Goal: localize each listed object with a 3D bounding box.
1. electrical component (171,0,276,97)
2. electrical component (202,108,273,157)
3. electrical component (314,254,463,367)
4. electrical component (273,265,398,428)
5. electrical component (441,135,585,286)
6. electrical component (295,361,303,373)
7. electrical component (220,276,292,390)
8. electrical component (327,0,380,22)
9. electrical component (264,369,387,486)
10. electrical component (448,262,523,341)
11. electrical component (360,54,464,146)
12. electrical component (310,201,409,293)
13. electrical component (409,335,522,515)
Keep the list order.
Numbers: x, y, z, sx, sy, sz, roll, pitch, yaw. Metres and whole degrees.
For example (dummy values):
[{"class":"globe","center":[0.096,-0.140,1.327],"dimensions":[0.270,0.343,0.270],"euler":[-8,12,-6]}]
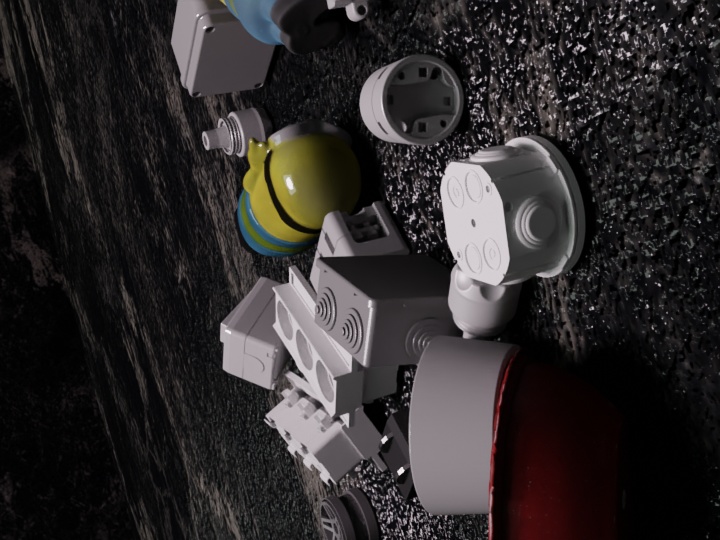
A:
[{"class":"electrical component","center":[-0.116,-0.206,0.934],"dimensions":[0.113,0.078,0.057],"euler":[121,133,-61]},{"class":"electrical component","center":[-0.115,-0.126,1.003],"dimensions":[0.043,0.062,0.043],"euler":[48,145,49]},{"class":"electrical component","center":[0.025,0.026,0.719],"dimensions":[0.100,0.100,0.048],"euler":[36,123,58]},{"class":"electrical component","center":[-0.020,0.059,0.893],"dimensions":[0.121,0.063,0.078],"euler":[52,149,44]},{"class":"electrical component","center":[0.084,-0.032,0.598],"dimensions":[0.080,0.051,0.080],"euler":[48,146,49]},{"class":"electrical component","center":[-0.030,0.080,0.957],"dimensions":[0.062,0.043,0.043],"euler":[26,127,61]},{"class":"electrical component","center":[-0.088,0.053,1.019],"dimensions":[0.061,0.096,0.061],"euler":[21,136,11]},{"class":"electrical component","center":[-0.001,-0.200,0.705],"dimensions":[0.055,0.048,0.066],"euler":[-162,60,-73]},{"class":"electrical component","center":[-0.034,0.141,0.963],"dimensions":[0.078,0.063,0.121],"euler":[55,166,-22]},{"class":"electrical component","center":[0.076,0.021,0.664],"dimensions":[0.043,0.043,0.062],"euler":[54,151,42]},{"class":"electrical component","center":[0.031,-0.106,0.678],"dimensions":[0.047,0.055,0.055],"euler":[-166,63,-69]},{"class":"electrical component","center":[0.000,0.000,0.823],"dimensions":[0.089,0.050,0.055],"euler":[107,143,-53]},{"class":"electrical component","center":[0.076,0.093,0.640],"dimensions":[0.060,0.108,0.108],"euler":[-1,108,23]}]
